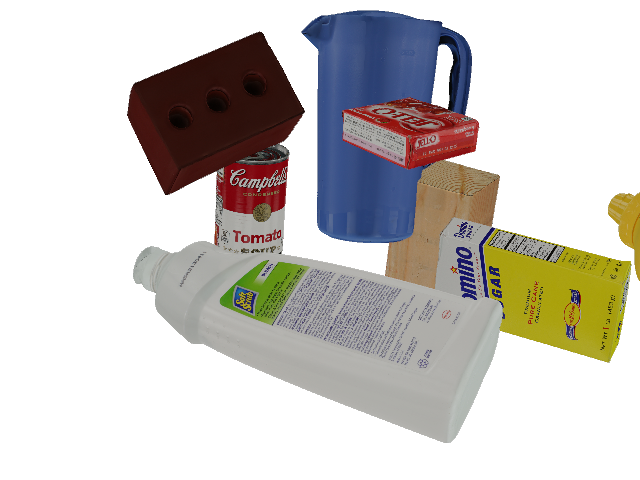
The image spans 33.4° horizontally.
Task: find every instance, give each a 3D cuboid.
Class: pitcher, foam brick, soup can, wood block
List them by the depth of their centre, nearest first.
[{"bbox_3d":[-0.058,-0.068,0.576,0.078,0.053,0.051,-27,-4,-17],"label":"foam brick"},{"bbox_3d":[-0.067,-0.038,1.017,0.068,0.102,0.068,4,22,-2],"label":"soup can"},{"bbox_3d":[0.067,-0.124,1.156,0.149,0.243,0.144,9,13,29],"label":"pitcher"},{"bbox_3d":[0.132,0.023,1.207,0.090,0.206,0.090,18,26,25],"label":"wood block"}]

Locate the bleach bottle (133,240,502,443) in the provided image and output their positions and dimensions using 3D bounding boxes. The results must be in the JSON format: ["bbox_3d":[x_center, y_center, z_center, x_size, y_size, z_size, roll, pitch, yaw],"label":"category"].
[{"bbox_3d":[-0.010,0.050,0.734,0.251,0.068,0.102,19,46,18],"label":"bleach bottle"}]

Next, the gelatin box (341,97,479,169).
[{"bbox_3d":[0.072,-0.089,0.866,0.073,0.030,0.089,-15,27,-32],"label":"gelatin box"}]

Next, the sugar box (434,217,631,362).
[{"bbox_3d":[0.196,0.045,1.006,0.176,0.093,0.048,13,34,21],"label":"sugar box"}]

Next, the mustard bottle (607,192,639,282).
[{"bbox_3d":[0.250,0.015,0.644,0.096,0.058,0.192,-23,35,-25],"label":"mustard bottle"}]
